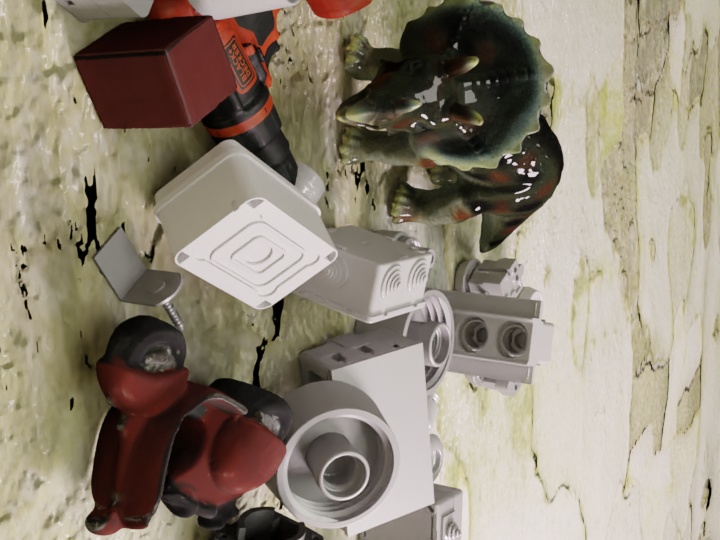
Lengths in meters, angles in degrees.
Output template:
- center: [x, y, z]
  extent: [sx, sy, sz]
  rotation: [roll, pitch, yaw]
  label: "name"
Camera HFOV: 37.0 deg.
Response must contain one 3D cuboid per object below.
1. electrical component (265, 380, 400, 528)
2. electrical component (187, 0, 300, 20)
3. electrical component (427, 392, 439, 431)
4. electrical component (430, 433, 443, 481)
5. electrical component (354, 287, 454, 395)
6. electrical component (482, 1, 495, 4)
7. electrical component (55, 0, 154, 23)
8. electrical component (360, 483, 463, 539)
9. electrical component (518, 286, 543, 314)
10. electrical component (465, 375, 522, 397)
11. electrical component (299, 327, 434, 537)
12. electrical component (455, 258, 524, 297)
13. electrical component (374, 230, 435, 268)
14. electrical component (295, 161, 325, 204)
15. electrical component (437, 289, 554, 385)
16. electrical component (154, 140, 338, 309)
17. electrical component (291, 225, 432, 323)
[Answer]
- center: [-0.021, 0.146, 0.828]
  extent: [0.108, 0.060, 0.108]
  rotation: [-5, 106, -18]
  label: "electrical component"
- center: [-0.070, -0.207, 0.668]
  extent: [0.099, 0.064, 0.099]
  rotation: [-1, 90, -76]
  label: "electrical component"
- center: [0.061, 0.130, 1.042]
  extent: [0.061, 0.035, 0.035]
  rotation: [-62, 142, -34]
  label: "electrical component"
- center: [0.043, 0.171, 0.994]
  extent: [0.048, 0.062, 0.048]
  rotation: [-14, 107, -56]
  label: "electrical component"
- center: [0.048, 0.065, 0.986]
  extent: [0.108, 0.060, 0.108]
  rotation: [-14, 107, -56]
  label: "electrical component"
- center: [0.127, -0.231, 1.076]
  extent: [0.079, 0.044, 0.077]
  rotation: [-46, 132, -44]
  label: "electrical component"
- center: [-0.145, -0.234, 0.632]
  extent: [0.089, 0.062, 0.150]
  rotation: [40, 62, -53]
  label: "electrical component"
- center: [0.055, 0.230, 0.990]
  extent: [0.061, 0.096, 0.061]
  rotation: [-9, 102, -57]
  label: "electrical component"
- center: [0.166, 0.040, 1.172]
  extent: [0.066, 0.055, 0.048]
  rotation: [-37, 125, -49]
  label: "electrical component"
- center: [0.146, 0.104, 1.150]
  extent: [0.066, 0.055, 0.048]
  rotation: [-48, 133, -43]
  label: "electrical component"
- center: [0.005, 0.134, 0.912]
  extent: [0.089, 0.062, 0.150]
  rotation: [-15, 109, -28]
  label: "electrical component"
- center: [0.132, 0.013, 1.113]
  extent: [0.066, 0.055, 0.048]
  rotation: [-51, 135, -41]
  label: "electrical component"
- center: [0.036, -0.013, 0.952]
  extent: [0.043, 0.062, 0.043]
  rotation: [-14, 107, -56]
  label: "electrical component"
- center: [-0.055, -0.055, 0.826]
  extent: [0.046, 0.040, 0.040]
  rotation: [-57, 139, -27]
  label: "electrical component"
- center: [0.121, 0.063, 1.043]
  extent: [0.063, 0.121, 0.078]
  rotation: [10, 87, -57]
  label: "electrical component"
- center: [-0.079, -0.030, 0.745]
  extent: [0.113, 0.078, 0.057]
  rotation: [36, 23, -54]
  label: "electrical component"
- center: [0.000, 0.000, 0.867]
  extent: [0.100, 0.100, 0.048]
  rotation: [-13, 118, -56]
  label: "electrical component"
